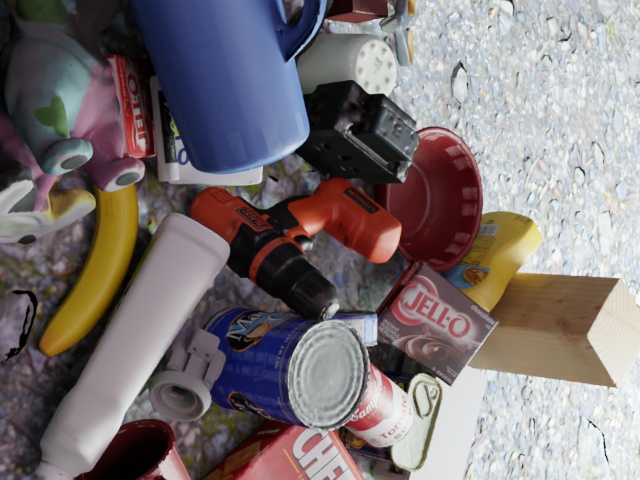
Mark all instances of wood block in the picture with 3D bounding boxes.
[{"bbox_3d":[0.255,0.098,1.230,0.090,0.207,0.090,-52,123,-28],"label":"wood block"}]

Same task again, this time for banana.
[{"bbox_3d":[-0.197,0.007,0.936,0.069,0.037,0.198,9,82,-13],"label":"banana"}]

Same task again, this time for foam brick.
[{"bbox_3d":[0.036,-0.272,1.121,0.052,0.051,0.078,-2,93,-39],"label":"foam brick"}]

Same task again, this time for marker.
[{"bbox_3d":[-0.139,-0.112,0.940,0.020,0.020,0.121,-9,96,-42],"label":"marker"}]

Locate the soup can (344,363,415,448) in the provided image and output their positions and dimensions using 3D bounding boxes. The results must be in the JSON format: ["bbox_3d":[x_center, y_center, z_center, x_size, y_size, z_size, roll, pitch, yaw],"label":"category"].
[{"bbox_3d":[0.044,0.161,1.071,0.102,0.069,0.068,44,63,-46],"label":"soup can"}]

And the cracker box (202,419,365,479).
[{"bbox_3d":[-0.047,0.287,1.039,0.213,0.072,0.164,-38,104,-33],"label":"cracker box"}]

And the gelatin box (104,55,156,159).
[{"bbox_3d":[-0.168,-0.114,0.932,0.073,0.030,0.089,-23,106,-74],"label":"gelatin box"}]

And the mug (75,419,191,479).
[{"bbox_3d":[-0.149,0.221,0.935,0.093,0.117,0.081,-39,122,-32],"label":"mug"}]

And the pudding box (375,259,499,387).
[{"bbox_3d":[0.120,0.088,1.144,0.113,0.039,0.090,37,88,-16],"label":"pudding box"}]

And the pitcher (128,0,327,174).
[{"bbox_3d":[-0.079,-0.184,0.873,0.144,0.149,0.243,-25,113,-21],"label":"pitcher"}]

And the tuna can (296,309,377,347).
[{"bbox_3d":[0.016,0.090,1.096,0.085,0.086,0.034,2,89,-42],"label":"tuna can"}]

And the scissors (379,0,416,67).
[{"bbox_3d":[0.082,-0.212,1.127,0.201,0.016,0.096,-66,154,-59],"label":"scissors"}]

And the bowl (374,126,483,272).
[{"bbox_3d":[0.112,-0.046,1.196,0.161,0.055,0.162,-2,94,-42],"label":"bowl"}]

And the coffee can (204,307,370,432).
[{"bbox_3d":[-0.038,0.120,1.011,0.102,0.141,0.103,-2,94,-42],"label":"coffee can"}]

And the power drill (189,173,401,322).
[{"bbox_3d":[-0.007,0.001,1.025,0.187,0.185,0.057,-13,135,-48],"label":"power drill"}]

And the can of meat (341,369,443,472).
[{"bbox_3d":[0.076,0.191,1.154,0.057,0.084,0.102,28,73,-40],"label":"can of meat"}]

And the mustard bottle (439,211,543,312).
[{"bbox_3d":[0.172,0.048,1.227,0.191,0.096,0.058,-49,122,-29],"label":"mustard bottle"}]

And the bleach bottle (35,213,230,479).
[{"bbox_3d":[-0.169,0.102,0.920,0.068,0.103,0.250,31,69,-6],"label":"bleach bottle"}]

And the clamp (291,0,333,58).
[{"bbox_3d":[-0.060,-0.200,1.047,0.209,0.036,0.164,-29,112,-33],"label":"clamp"}]

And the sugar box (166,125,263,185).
[{"bbox_3d":[-0.096,-0.139,0.977,0.093,0.048,0.176,-1,101,-22],"label":"sugar box"}]
